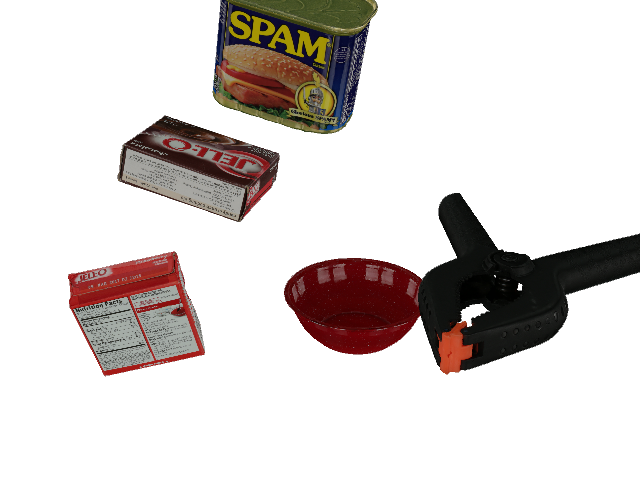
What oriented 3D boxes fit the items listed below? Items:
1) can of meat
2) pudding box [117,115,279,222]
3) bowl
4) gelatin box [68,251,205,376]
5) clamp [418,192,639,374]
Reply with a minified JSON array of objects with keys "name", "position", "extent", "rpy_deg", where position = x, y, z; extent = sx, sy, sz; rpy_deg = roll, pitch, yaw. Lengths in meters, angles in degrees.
[{"name":"can of meat","position":[-0.021,-0.126,0.708],"extent":[0.102,0.084,0.057],"rpy_deg":[19,39,11]},{"name":"pudding box","position":[-0.101,-0.062,0.898],"extent":[0.113,0.039,0.090],"rpy_deg":[17,24,8]},{"name":"bowl","position":[0.040,0.079,1.186],"extent":[0.162,0.055,0.162],"rpy_deg":[1,27,0]},{"name":"gelatin box","position":[-0.123,0.050,0.722],"extent":[0.073,0.030,0.089],"rpy_deg":[-13,-40,-2]},{"name":"clamp","position":[0.116,0.023,0.709],"extent":[0.165,0.036,0.209],"rpy_deg":[16,31,31]}]
